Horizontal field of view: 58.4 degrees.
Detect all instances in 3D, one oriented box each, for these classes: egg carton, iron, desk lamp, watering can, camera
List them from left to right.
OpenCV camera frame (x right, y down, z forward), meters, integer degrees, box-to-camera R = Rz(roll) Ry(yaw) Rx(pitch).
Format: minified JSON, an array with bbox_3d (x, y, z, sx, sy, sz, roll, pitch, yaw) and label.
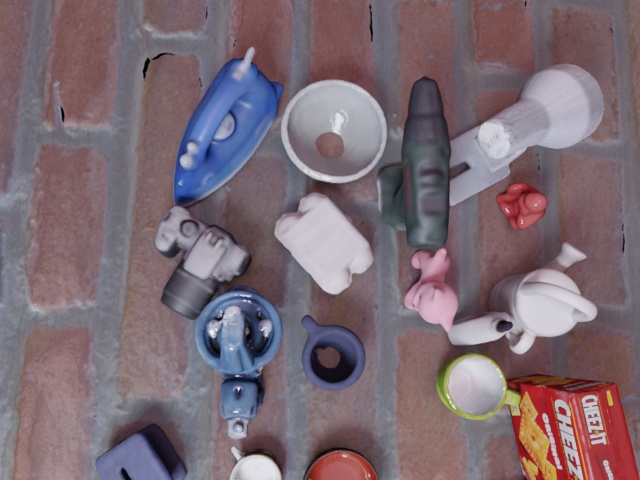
[{"bbox_3d":[-0.192,0.038,0.850,0.143,0.100,0.137,30,79,1],"label":"camera"},{"bbox_3d":[-0.157,-0.169,0.867,0.118,0.141,0.258,29,79,1],"label":"iron"},{"bbox_3d":[0.008,0.003,0.889,0.107,0.069,0.150,-42,86,-10],"label":"egg carton"},{"bbox_3d":[0.288,-0.155,0.866,0.203,0.213,0.118,-30,84,-9],"label":"desk lamp"},{"bbox_3d":[0.330,0.084,0.840,0.101,0.194,0.173,9,80,-3],"label":"watering can"}]

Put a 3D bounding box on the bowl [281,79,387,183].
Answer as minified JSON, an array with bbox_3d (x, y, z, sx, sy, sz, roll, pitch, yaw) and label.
[{"bbox_3d":[0.020,-0.165,0.915,0.167,0.074,0.167,1,81,-5],"label":"bowl"}]

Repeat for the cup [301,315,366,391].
[{"bbox_3d":[0.008,0.163,0.850,0.092,0.095,0.118,-37,85,-9],"label":"cup"}]

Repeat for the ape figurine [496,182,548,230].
[{"bbox_3d":[0.332,-0.056,0.915,0.076,0.092,0.078,14,80,-2],"label":"ape figurine"}]

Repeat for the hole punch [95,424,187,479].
[{"bbox_3d":[-0.253,0.331,0.802,0.101,0.091,0.108,-34,85,-9],"label":"hole punch"}]

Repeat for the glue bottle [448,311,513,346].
[{"bbox_3d":[0.244,0.127,0.836,0.078,0.173,0.037,-21,83,-8],"label":"glue bottle"}]

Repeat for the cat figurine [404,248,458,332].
[{"bbox_3d":[0.175,0.073,0.868,0.067,0.117,0.128,10,80,-3],"label":"cat figurine"}]

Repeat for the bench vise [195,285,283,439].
[{"bbox_3d":[-0.100,0.159,0.778,0.121,0.219,0.207,-18,82,-7],"label":"bench vise"}]

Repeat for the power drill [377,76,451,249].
[{"bbox_3d":[0.139,-0.095,0.846,0.075,0.208,0.230,-3,81,-5],"label":"power drill"}]
